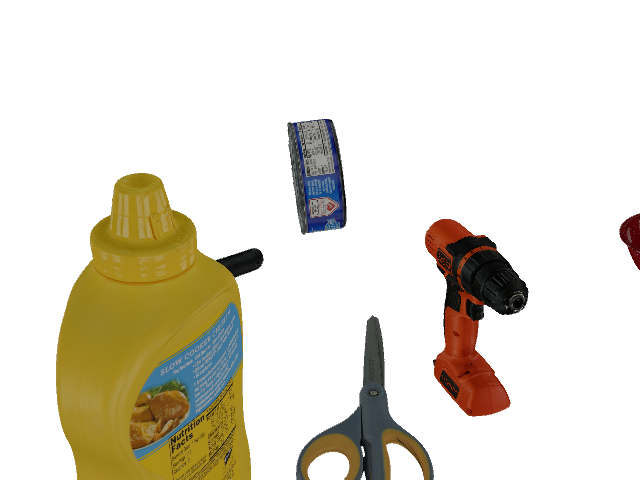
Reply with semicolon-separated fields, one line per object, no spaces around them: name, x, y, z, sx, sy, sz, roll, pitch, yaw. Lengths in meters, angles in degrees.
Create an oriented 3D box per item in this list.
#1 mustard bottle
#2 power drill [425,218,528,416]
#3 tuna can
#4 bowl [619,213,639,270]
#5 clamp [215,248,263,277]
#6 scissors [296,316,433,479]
mustard bottle;-0.068;0.062;0.448;0.058;0.192;0.096;16;33;26
power drill;0.166;0.087;1.126;0.057;0.188;0.184;-9;25;-14
tuna can;-0.003;-0.049;0.810;0.033;0.086;0.086;-8;0;-4
bowl;0.403;0.018;1.146;0.162;0.055;0.162;-3;24;1
clamp;-0.146;0.045;1.205;0.120;0.039;0.171;-2;29;30
scissors;0.019;0.116;0.734;0.096;0.016;0.202;-6;32;-11
